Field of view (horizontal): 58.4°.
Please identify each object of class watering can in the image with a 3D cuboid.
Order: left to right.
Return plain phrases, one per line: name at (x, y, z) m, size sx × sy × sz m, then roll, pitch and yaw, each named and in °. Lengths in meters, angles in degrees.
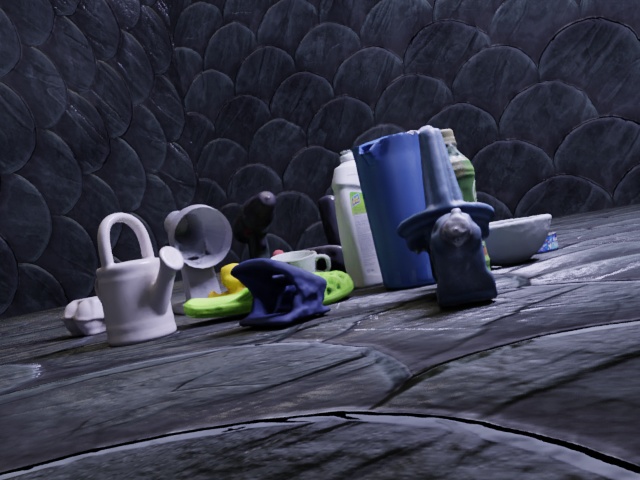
watering can at (-0.276, 0.053, 0.862) m, size 0.172 × 0.194 × 0.101 m, roll -10°, pitch 0°, yaw 9°

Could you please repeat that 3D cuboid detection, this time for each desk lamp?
desk lamp at (-0.257, 0.039, 1.162) m, size 0.118 × 0.213 × 0.202 m, roll -11°, pitch 0°, yaw -31°

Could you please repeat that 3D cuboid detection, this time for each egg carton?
egg carton at (-0.417, 0.141, 1.122) m, size 0.107 × 0.069 × 0.151 m, roll -10°, pitch 0°, yaw 39°

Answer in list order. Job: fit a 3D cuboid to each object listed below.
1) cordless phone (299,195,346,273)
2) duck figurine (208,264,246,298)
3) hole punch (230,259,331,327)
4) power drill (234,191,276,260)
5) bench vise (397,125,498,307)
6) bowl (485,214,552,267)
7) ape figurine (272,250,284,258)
cordless phone at (0.011, 0.004, 1.204) m, size 0.094 × 0.185 × 0.147 m, roll -11°, pitch 0°, yaw -45°
duck figurine at (-0.153, 0.085, 1.007) m, size 0.104 × 0.086 × 0.078 m, roll -10°, pitch 0°, yaw 20°
hole punch at (-0.053, 0.065, 0.761) m, size 0.108 × 0.091 × 0.101 m, roll -10°, pitch 0°, yaw 44°
power drill at (-0.118, 0.016, 1.163) m, size 0.076 × 0.208 × 0.229 m, roll -10°, pitch 0°, yaw -22°
bench vise at (0.160, -0.039, 0.680) m, size 0.121 × 0.220 × 0.207 m, roll -10°, pitch 0°, yaw -10°
bowl at (0.315, 0.005, 0.984) m, size 0.167 × 0.075 × 0.167 m, roll -10°, pitch 0°, yaw 0°
ape figurine at (-0.107, 0.073, 1.536) m, size 0.078 × 0.092 × 0.076 m, roll -10°, pitch 0°, yaw -19°
